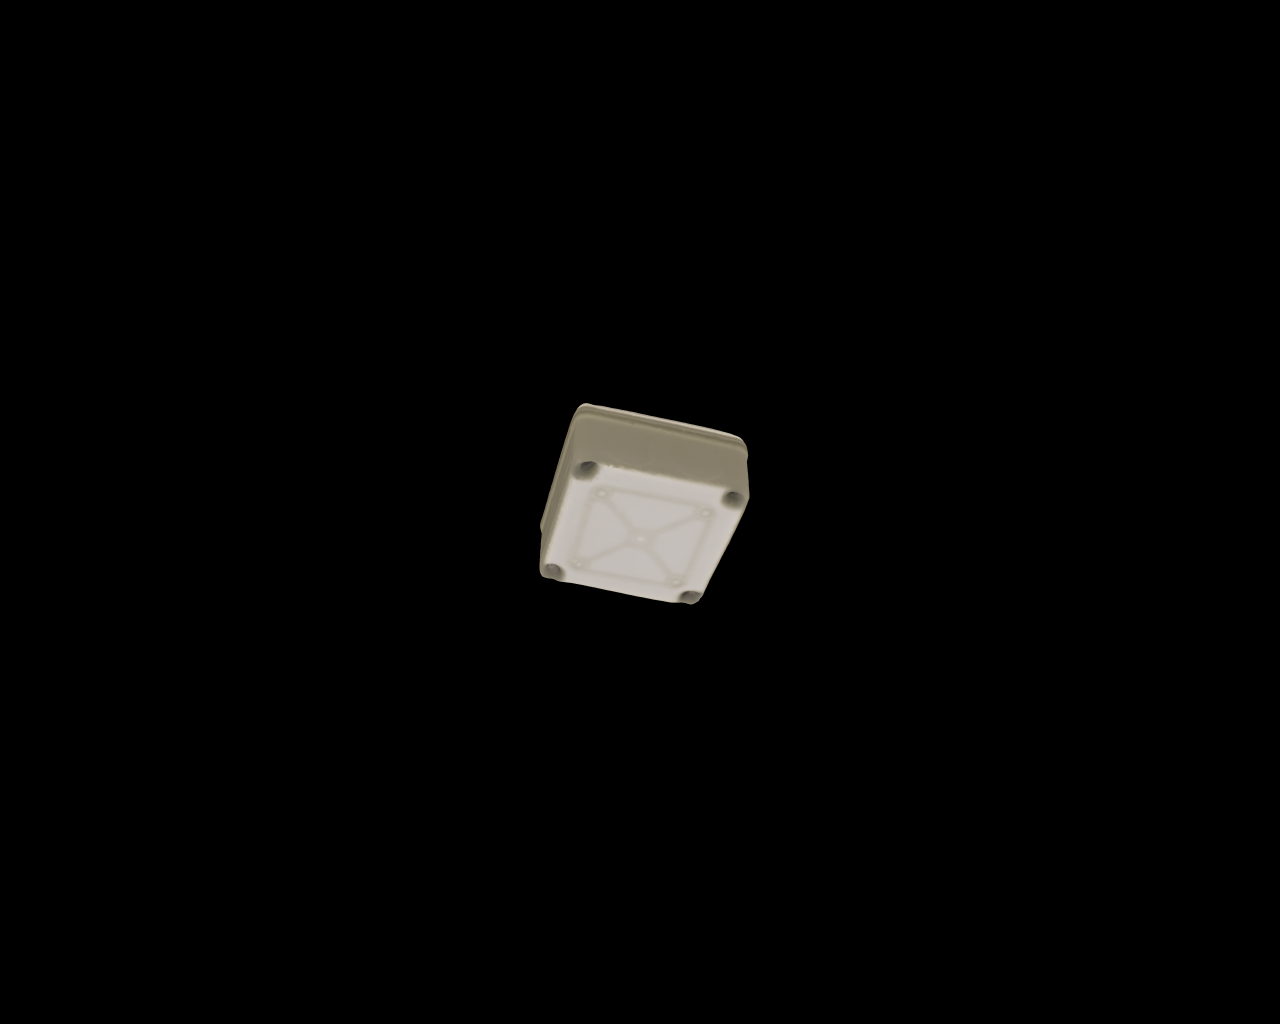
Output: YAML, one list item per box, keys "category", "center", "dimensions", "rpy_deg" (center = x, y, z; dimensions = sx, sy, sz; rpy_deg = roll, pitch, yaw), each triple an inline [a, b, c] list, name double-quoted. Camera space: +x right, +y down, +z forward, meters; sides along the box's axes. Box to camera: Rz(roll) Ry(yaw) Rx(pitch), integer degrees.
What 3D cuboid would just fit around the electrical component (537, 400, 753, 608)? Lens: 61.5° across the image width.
- category: "electrical component"
  center: [0.001, -0.003, 0.650]
  dimensions: [0.109, 0.056, 0.108]
  rpy_deg: [11, -47, -11]
